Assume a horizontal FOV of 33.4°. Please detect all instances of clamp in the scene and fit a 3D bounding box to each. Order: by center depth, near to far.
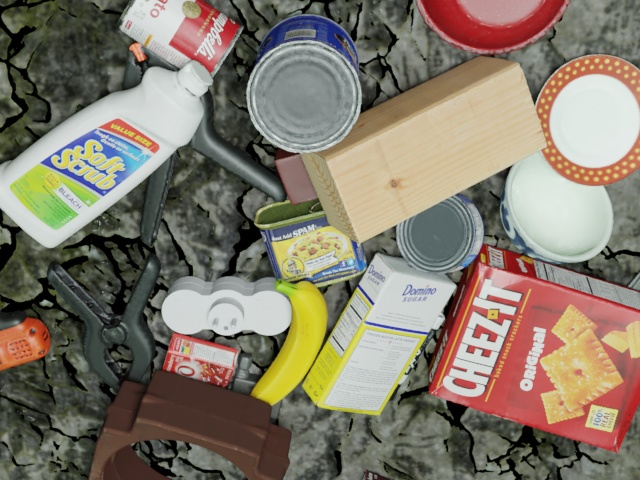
[{"bbox_3d":[-0.149,-0.098,1.079,0.165,0.036,0.210,-25,107,15],"label":"clamp"},{"bbox_3d":[-0.212,0.089,1.152,0.120,0.039,0.171,-11,116,11],"label":"clamp"}]

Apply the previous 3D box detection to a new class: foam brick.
[{"bbox_3d":[0.000,-0.076,1.077,0.078,0.051,0.053,-16,111,8],"label":"foam brick"}]

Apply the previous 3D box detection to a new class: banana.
[{"bbox_3d":[-0.031,0.108,1.119,0.069,0.037,0.198,1,130,-16],"label":"banana"}]

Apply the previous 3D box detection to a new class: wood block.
[{"bbox_3d":[0.097,-0.089,1.014,0.206,0.090,0.091,-27,111,-11],"label":"wood block"}]

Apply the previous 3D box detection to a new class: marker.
[{"bbox_3d":[0.099,0.128,1.170,0.020,0.020,0.121,26,110,-9],"label":"marker"}]

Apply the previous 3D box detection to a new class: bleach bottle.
[{"bbox_3d":[-0.207,-0.096,1.039,0.251,0.068,0.102,-35,108,26],"label":"bleach bottle"}]

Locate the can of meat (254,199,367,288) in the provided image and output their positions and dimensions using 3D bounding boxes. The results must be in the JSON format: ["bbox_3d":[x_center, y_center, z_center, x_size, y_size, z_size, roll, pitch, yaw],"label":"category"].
[{"bbox_3d":[-0.007,0.001,1.104,0.102,0.057,0.084,-14,113,7],"label":"can of meat"}]

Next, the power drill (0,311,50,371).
[{"bbox_3d":[-0.403,0.069,1.140,0.184,0.057,0.187,-17,113,4],"label":"power drill"}]

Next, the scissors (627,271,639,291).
[{"bbox_3d":[0.364,-0.015,1.111,0.202,0.016,0.096,-37,104,15],"label":"scissors"}]

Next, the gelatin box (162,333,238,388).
[{"bbox_3d":[-0.134,0.144,1.157,0.073,0.030,0.089,16,139,-7],"label":"gelatin box"}]

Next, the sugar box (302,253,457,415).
[{"bbox_3d":[0.061,0.102,1.130,0.093,0.048,0.176,14,112,-37],"label":"sugar box"}]

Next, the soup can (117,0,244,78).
[{"bbox_3d":[-0.133,-0.204,1.020,0.102,0.068,0.069,32,108,-11],"label":"soup can"}]

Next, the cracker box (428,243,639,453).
[{"bbox_3d":[0.240,0.114,1.128,0.213,0.072,0.164,17,110,-1],"label":"cracker box"}]

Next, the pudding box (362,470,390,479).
[{"bbox_3d":[0.083,0.319,1.194,0.090,0.113,0.039,24,113,-8],"label":"pudding box"}]

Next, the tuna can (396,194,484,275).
[{"bbox_3d":[0.123,-0.008,1.088,0.086,0.033,0.086,0,91,29],"label":"tuna can"}]

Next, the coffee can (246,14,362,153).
[{"bbox_3d":[-0.013,-0.150,1.000,0.103,0.140,0.103,0,111,1],"label":"coffee can"}]

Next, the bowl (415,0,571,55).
[{"bbox_3d":[0.167,-0.250,1.004,0.162,0.055,0.162,0,111,1],"label":"bowl"}]
